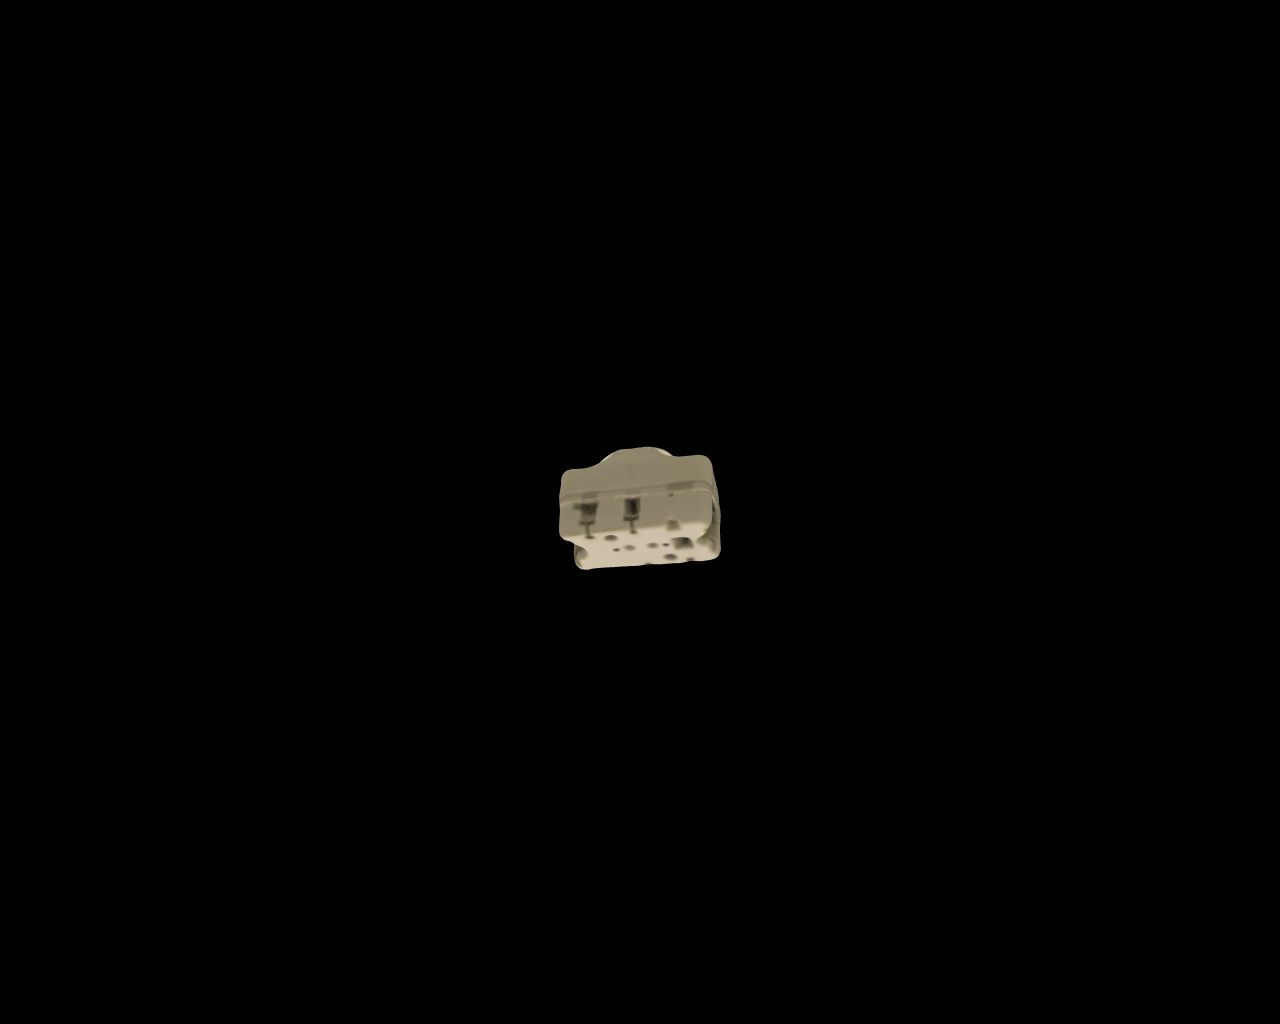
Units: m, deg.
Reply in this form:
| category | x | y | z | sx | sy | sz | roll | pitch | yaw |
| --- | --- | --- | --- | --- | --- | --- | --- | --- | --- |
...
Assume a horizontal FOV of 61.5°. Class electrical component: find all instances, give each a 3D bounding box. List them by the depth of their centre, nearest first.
| category | x | y | z | sx | sy | sz | roll | pitch | yaw |
| --- | --- | --- | --- | --- | --- | --- | --- | --- | --- |
| electrical component | 0.001 | -0.003 | 0.650 | 0.089 | 0.056 | 0.050 | -6 | -32 | 9 |
